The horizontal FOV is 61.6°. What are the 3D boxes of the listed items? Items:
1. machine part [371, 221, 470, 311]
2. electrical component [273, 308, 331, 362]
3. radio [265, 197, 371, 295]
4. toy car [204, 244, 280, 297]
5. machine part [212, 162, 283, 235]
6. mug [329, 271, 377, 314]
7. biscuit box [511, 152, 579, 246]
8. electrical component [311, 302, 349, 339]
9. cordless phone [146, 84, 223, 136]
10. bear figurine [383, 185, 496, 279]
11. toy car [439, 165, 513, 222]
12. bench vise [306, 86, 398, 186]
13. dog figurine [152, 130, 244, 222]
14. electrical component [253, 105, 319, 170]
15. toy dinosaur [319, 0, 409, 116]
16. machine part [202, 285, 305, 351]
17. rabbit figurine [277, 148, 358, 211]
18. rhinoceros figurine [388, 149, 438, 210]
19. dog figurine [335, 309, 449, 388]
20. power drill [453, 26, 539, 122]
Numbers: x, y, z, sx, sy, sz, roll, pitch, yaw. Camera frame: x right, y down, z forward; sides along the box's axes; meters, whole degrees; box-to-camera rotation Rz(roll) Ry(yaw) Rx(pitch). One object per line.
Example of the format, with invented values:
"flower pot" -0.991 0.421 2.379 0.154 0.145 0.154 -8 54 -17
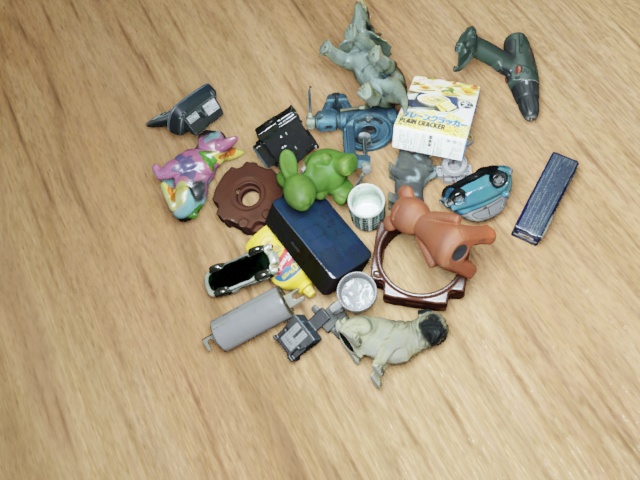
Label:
"machine part" 0.214 0.042 1.151 0.201 0.087 0.201 7 71 12
"electrical component" -0.033 0.195 1.144 0.119 0.047 0.075 -41 70 12
"radio" -0.002 -0.004 1.182 0.131 0.073 0.230 -25 67 -35
"toy car" -0.173 0.070 1.190 0.202 0.056 0.073 -23 74 24
"machine part" -0.166 -0.101 1.276 0.179 0.056 0.179 -3 69 8
"mug" 0.072 0.125 1.133 0.109 0.107 0.081 -39 73 -2
"biscuit box" 0.489 -0.090 1.166 0.063 0.059 0.202 28 78 18
"electrical component" 0.027 0.167 1.172 0.063 0.021 0.094 -43 69 -7
"cordless phone" -0.352 -0.324 1.371 0.184 0.088 0.146 5 43 43
"bear figurine" 0.229 -0.020 1.079 0.196 0.132 0.120 46 120 48
"toy car" 0.349 -0.092 1.167 0.162 0.109 0.102 -29 102 0
"bench vise" 0.076 -0.245 1.243 0.224 0.128 0.241 4 53 -8
"dog figurine" -0.278 -0.164 1.290 0.219 0.108 0.191 -27 69 -4
"electrical component" -0.087 -0.228 1.251 0.134 0.114 0.058 -35 26 5
"toy dinosaur" 0.133 -0.383 1.238 0.131 0.192 0.405 -44 57 31
"machine part" -0.147 0.169 1.161 0.243 0.079 0.079 -28 69 6
"rabbit figurine" -0.021 -0.133 1.149 0.159 0.121 0.170 34 47 17
"rhinoceros figurine" 0.210 -0.146 1.222 0.112 0.073 0.190 8 72 13
"dog figurine" 0.150 0.185 1.117 0.190 0.121 0.172 -35 74 -18
"power drill" 0.416 -0.397 1.241 0.207 0.086 0.232 13 66 -11
